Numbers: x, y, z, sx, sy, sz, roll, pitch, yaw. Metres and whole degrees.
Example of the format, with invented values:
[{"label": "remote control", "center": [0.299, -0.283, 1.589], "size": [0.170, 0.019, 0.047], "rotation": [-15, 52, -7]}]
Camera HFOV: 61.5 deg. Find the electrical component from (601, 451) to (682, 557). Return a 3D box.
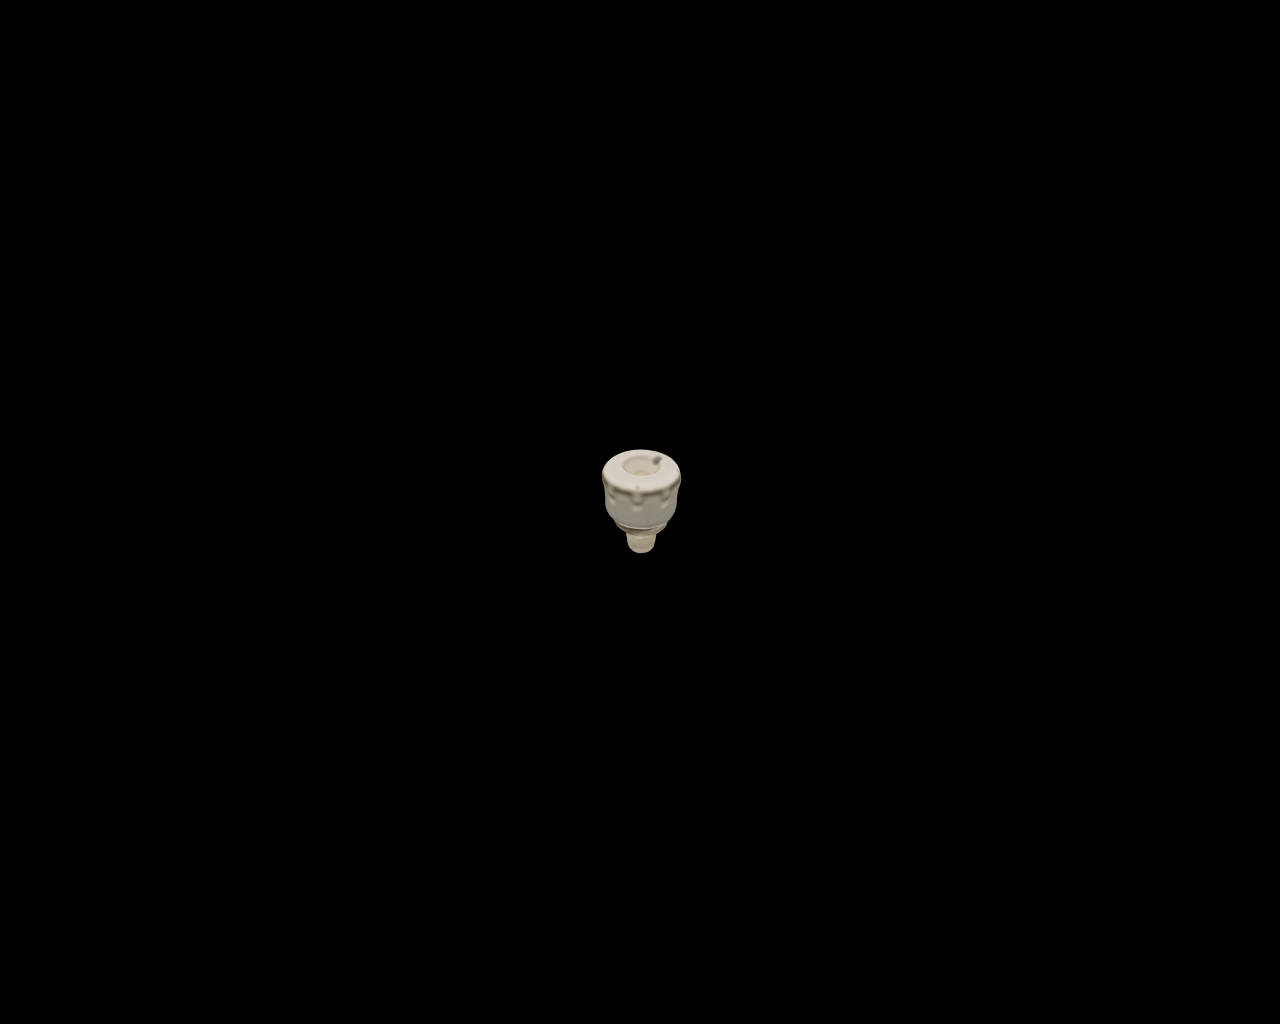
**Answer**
[{"label": "electrical component", "center": [0.001, -0.003, 0.650], "size": [0.048, 0.062, 0.048], "rotation": [0, 33, 0]}]
